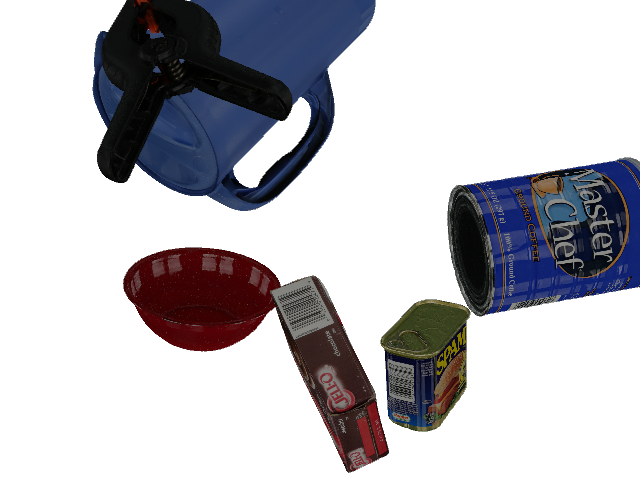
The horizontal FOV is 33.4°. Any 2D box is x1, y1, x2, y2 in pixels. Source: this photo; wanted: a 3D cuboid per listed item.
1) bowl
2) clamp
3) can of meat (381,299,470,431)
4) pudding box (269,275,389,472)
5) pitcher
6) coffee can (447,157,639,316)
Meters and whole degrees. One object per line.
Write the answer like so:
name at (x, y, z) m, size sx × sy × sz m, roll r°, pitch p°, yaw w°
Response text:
bowl at (-0.123, 0.067, 1.103) m, size 0.162 × 0.055 × 0.162 m, roll 5°, pitch 27°, yaw -3°
clamp at (-0.085, -0.110, 0.676) m, size 0.120 × 0.171 × 0.039 m, roll -12°, pitch -42°, yaw -3°
can of meat at (0.099, 0.115, 0.989) m, size 0.058 × 0.084 × 0.101 m, roll 10°, pitch 28°, yaw 28°
pudding box at (0.007, 0.093, 0.749) m, size 0.039 × 0.113 × 0.090 m, roll -21°, pitch -37°, yaw -6°
pitcher at (-0.056, -0.150, 0.893) m, size 0.145 × 0.149 × 0.242 m, roll 25°, pitch 55°, yaw 30°
coffee can at (0.180, -0.003, 0.824) m, size 0.140 × 0.103 × 0.103 m, roll -9°, pitch 1°, yaw -8°
